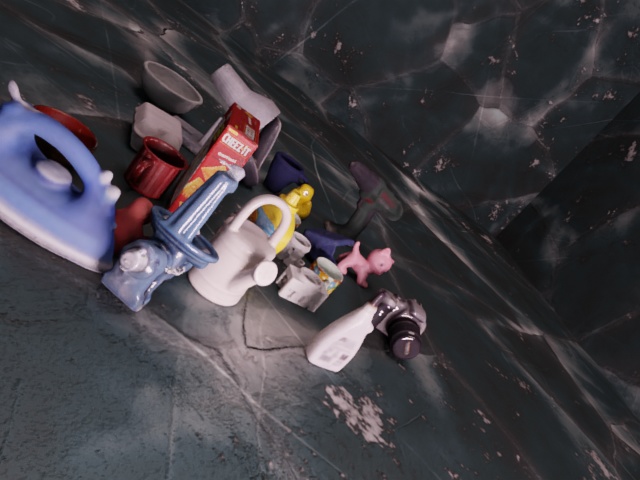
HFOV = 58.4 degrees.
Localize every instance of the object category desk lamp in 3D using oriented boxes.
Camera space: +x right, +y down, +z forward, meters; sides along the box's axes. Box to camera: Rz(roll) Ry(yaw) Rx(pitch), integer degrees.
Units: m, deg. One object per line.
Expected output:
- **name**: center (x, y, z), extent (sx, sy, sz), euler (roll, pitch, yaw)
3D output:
- **desk lamp**: center (-0.229, -0.293, 1.359), extent (0.203, 0.213, 0.118), euler (37, 19, -12)

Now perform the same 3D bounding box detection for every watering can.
- **watering can**: center (-0.116, 0.012, 0.925), extent (0.172, 0.194, 0.101), euler (50, 21, 26)

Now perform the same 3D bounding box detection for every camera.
- **camera**: center (0.175, 0.184, 1.250), extent (0.143, 0.100, 0.137), euler (36, 19, -14)

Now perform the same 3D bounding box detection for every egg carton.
- **egg carton**: center (-0.346, -0.226, 1.208), extent (0.108, 0.069, 0.150), euler (29, 22, -31)

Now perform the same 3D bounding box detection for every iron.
- **iron**: center (-0.351, -0.084, 0.767), extent (0.258, 0.141, 0.119), euler (39, 19, -5)

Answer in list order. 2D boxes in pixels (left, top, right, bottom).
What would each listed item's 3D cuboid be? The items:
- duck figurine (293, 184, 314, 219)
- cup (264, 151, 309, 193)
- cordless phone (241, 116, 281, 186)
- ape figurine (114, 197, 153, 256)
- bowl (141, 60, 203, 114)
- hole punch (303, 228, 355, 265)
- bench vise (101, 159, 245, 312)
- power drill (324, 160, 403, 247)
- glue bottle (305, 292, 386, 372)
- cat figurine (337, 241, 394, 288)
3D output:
- **duck figurine**: center (-0.049, -0.106, 1.489), extent (0.077, 0.086, 0.105), euler (50, 21, 26)
- **cup**: center (-0.093, -0.164, 1.517), extent (0.117, 0.095, 0.092), euler (43, 19, 8)
- **cordless phone**: center (-0.160, -0.241, 1.420), extent (0.094, 0.185, 0.147), euler (24, 25, -40)
- **ape figurine**: center (-0.278, -0.023, 0.851), extent (0.077, 0.092, 0.076), euler (49, 20, 24)
- **bowl**: center (-0.386, -0.373, 1.450), extent (0.168, 0.074, 0.167), euler (36, 19, -14)
- **hole punch**: center (0.012, 0.005, 1.351), extent (0.101, 0.091, 0.109), euler (47, 20, 18)
- **bench vise**: center (-0.184, -0.006, 0.793), extent (0.122, 0.219, 0.207), euler (36, 19, -15)
- **power drill**: center (0.112, -0.090, 1.572), extent (0.230, 0.208, 0.075), euler (28, 22, -34)
- **glue bottle**: center (0.054, 0.151, 0.976), extent (0.078, 0.173, 0.037), euler (28, 22, -32)
- **cat figurine**: center (0.122, 0.051, 1.419), extent (0.128, 0.117, 0.067), euler (34, 20, -19)
